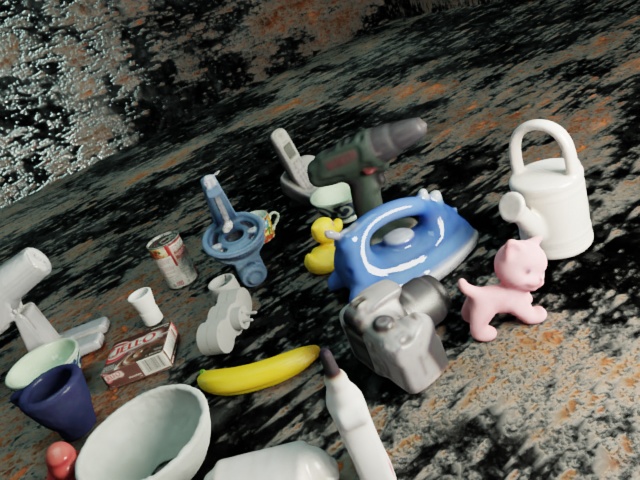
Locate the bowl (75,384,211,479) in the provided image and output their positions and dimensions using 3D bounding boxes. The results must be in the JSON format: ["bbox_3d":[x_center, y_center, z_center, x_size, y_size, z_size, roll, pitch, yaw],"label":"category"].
[{"bbox_3d":[-0.198,0.258,0.688,0.167,0.075,0.167,-17,26,9],"label":"bowl"}]

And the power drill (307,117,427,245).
[{"bbox_3d":[0.099,-0.097,1.000,0.228,0.209,0.076,-7,29,27],"label":"power drill"}]

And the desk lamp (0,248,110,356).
[{"bbox_3d":[-0.528,0.127,1.033,0.203,0.214,0.117,-22,26,-2],"label":"desk lamp"}]

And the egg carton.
[{"bbox_3d":[-0.052,0.264,0.571,0.150,0.069,0.107,-17,26,8],"label":"egg carton"}]

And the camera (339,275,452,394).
[{"bbox_3d":[0.109,0.099,0.733,0.137,0.101,0.142,-32,27,-20],"label":"camera"}]

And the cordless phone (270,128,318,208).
[{"bbox_3d":[-0.042,-0.179,1.295,0.094,0.185,0.148,-6,30,29],"label":"cordless phone"}]

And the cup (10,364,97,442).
[{"bbox_3d":[-0.380,0.245,0.829,0.117,0.095,0.091,-15,26,14],"label":"cup"}]

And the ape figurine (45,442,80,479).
[{"bbox_3d":[-0.302,0.285,0.695,0.078,0.092,0.076,-31,27,-19],"label":"ape figurine"}]

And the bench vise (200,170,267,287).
[{"bbox_3d":[-0.186,-0.031,1.074,0.122,0.220,0.206,-35,29,-26],"label":"bench vise"}]

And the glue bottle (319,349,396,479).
[{"bbox_3d":[0.032,0.175,0.560,0.037,0.173,0.078,-24,26,-4],"label":"glue bottle"}]

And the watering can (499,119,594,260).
[{"bbox_3d":[0.317,-0.073,0.803,0.100,0.194,0.173,-4,30,31],"label":"watering can"}]

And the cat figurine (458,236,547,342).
[{"bbox_3d":[0.232,0.049,0.717,0.128,0.118,0.067,-21,26,0],"label":"cat figurine"}]

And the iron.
[{"bbox_3d":[0.126,-0.005,0.877,0.259,0.142,0.118,-29,27,-15],"label":"iron"}]

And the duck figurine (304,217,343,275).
[{"bbox_3d":[0.009,0.004,1.014,0.105,0.086,0.077,-37,30,-29],"label":"duck figurine"}]
